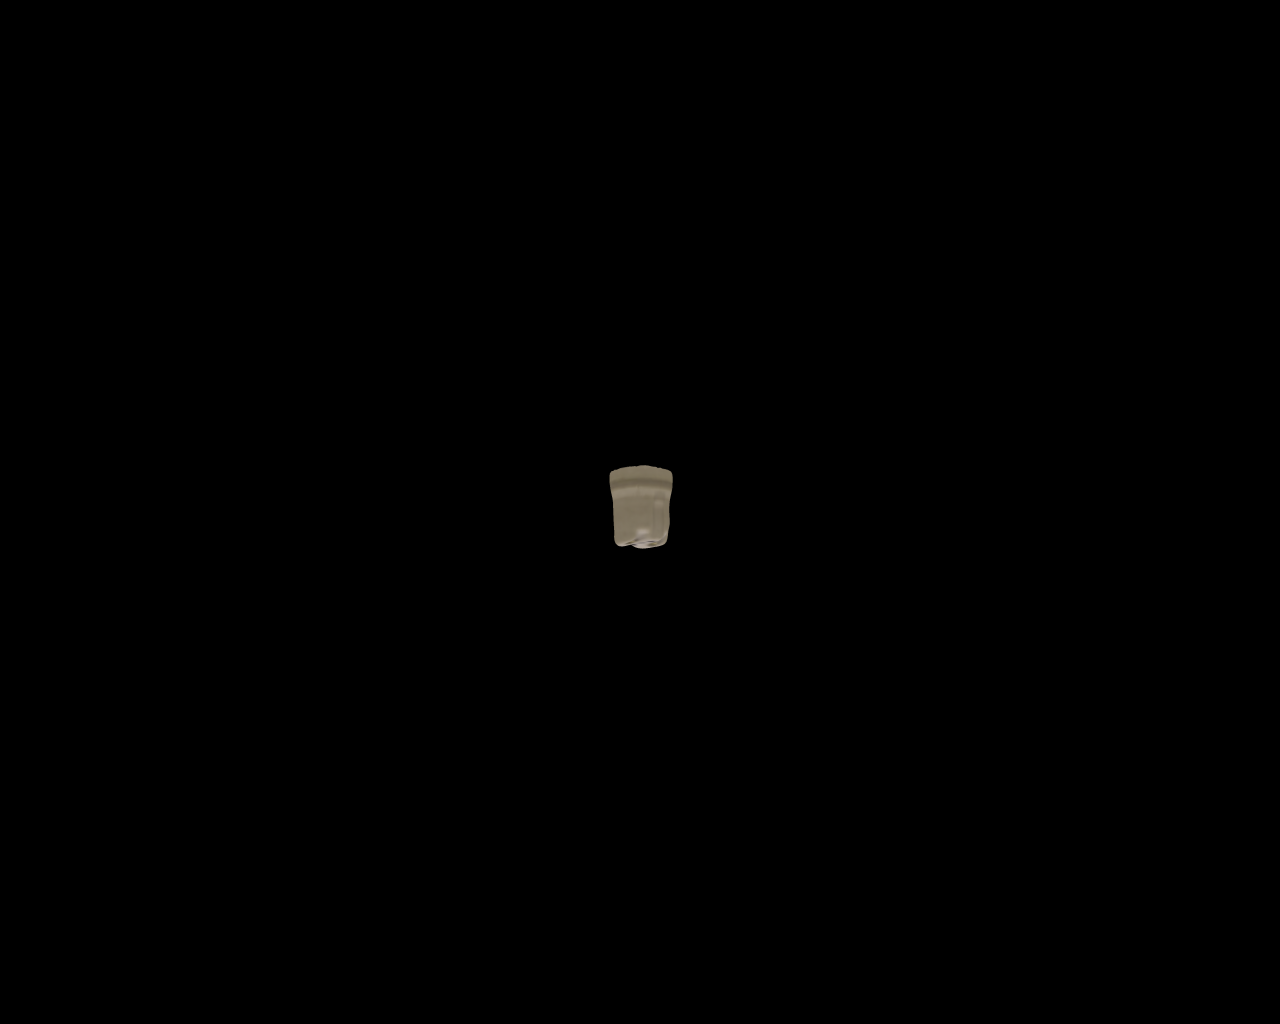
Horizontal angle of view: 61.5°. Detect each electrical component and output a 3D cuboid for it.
[{"bbox_3d":[0.001,-0.003,0.650,0.040,0.046,0.040,0,-8,0],"label":"electrical component"}]
